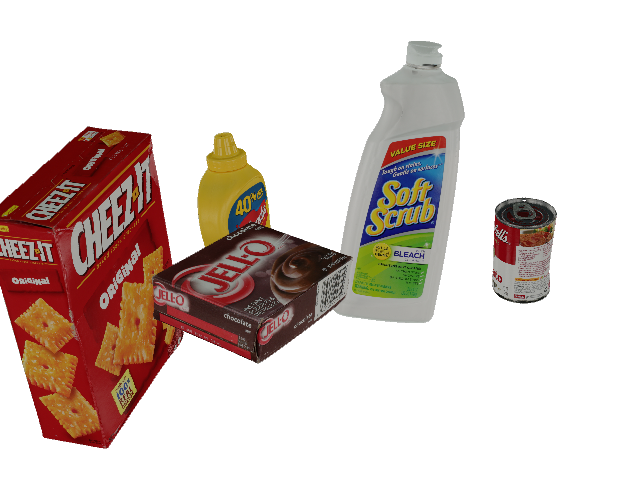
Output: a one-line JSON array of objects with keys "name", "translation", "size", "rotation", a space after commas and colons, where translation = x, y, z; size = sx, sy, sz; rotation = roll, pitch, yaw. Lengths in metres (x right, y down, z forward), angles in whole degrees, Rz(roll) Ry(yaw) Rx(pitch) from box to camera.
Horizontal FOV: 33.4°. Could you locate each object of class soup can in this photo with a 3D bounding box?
[{"name": "soup can", "translation": [0.231, 0.011, 1.212], "size": [0.068, 0.102, 0.068], "rotation": [-2, 30, 1]}]

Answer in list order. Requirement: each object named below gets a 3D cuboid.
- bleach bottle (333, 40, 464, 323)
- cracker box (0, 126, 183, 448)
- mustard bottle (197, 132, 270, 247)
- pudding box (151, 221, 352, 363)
[{"name": "bleach bottle", "translation": [0.070, -0.053, 0.961], "size": [0.102, 0.251, 0.068], "rotation": [6, 20, 1]}, {"name": "cracker box", "translation": [-0.185, 0.037, 0.887], "size": [0.072, 0.214, 0.164], "rotation": [7, 33, 17]}, {"name": "mustard bottle", "translation": [-0.088, -0.020, 1.117], "size": [0.058, 0.191, 0.096], "rotation": [6, 26, 29]}, {"name": "pudding box", "translation": [-0.045, 0.032, 0.726], "size": [0.090, 0.039, 0.113], "rotation": [20, 29, 27]}]
